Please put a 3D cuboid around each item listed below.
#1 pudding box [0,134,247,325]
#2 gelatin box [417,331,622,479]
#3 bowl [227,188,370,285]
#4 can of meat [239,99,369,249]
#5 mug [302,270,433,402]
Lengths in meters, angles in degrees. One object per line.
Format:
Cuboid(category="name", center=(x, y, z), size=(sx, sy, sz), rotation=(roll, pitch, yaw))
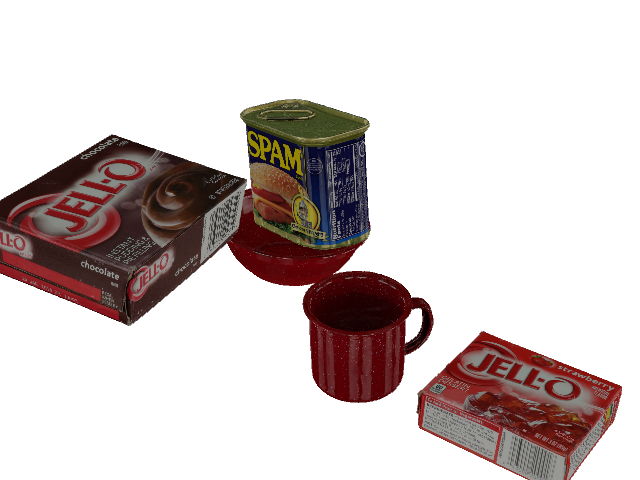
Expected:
Cuboid(category="pudding box", center=(-0.104, -0.010, 0.554), size=(0.090, 0.039, 0.113), rotation=(20, 31, 18))
Cuboid(category="gelatin box", center=(0.109, 0.091, 0.586), size=(0.089, 0.030, 0.073), rotation=(22, 35, 29))
Cuboid(category="bowl", center=(-0.031, 0.001, 1.110), size=(0.162, 0.055, 0.162), rotation=(4, 29, -2))
Cuboid(category="can of meat", center=(-0.010, -0.047, 0.756), size=(0.057, 0.084, 0.102), rotation=(-19, 27, -31))
Cuboid(category="mug", center=(0.043, 0.083, 0.926), size=(0.117, 0.081, 0.093), rotation=(-14, 34, -18))
